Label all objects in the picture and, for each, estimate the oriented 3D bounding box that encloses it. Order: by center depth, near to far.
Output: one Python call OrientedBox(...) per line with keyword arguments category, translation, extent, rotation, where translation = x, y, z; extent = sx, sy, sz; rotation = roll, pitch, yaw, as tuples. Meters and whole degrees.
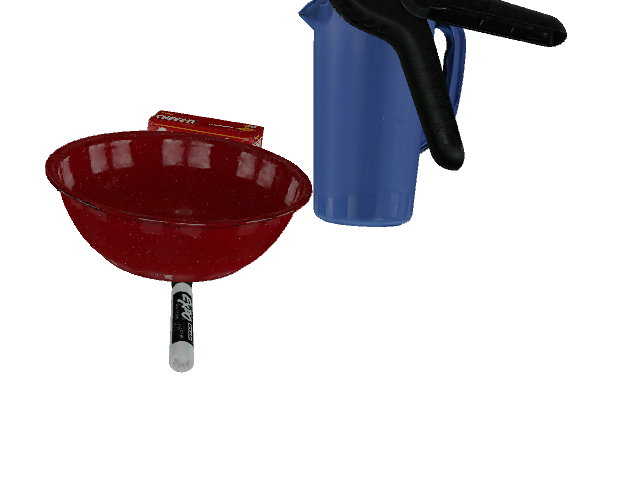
OrientedBox(category="bowl", translation=(-0.088, -0.018, 0.658), extent=(0.162, 0.055, 0.162), rotation=(7, 22, -3))
OrientedBox(category="clamp", translation=(0.066, -0.159, 0.767), extent=(0.210, 0.164, 0.036), rotation=(37, -28, -6))
OrientedBox(category="marker", translation=(-0.110, 0.058, 0.846), extent=(0.020, 0.020, 0.121), rotation=(0, 34, -7))
OrientedBox(category="pitcher", translation=(0.062, -0.140, 1.144), extent=(0.149, 0.243, 0.144), rotation=(7, 9, 24))
OrientedBox(category="cracker box", translation=(-0.181, -0.074, 1.600), extent=(0.164, 0.214, 0.072), rotation=(10, 20, 6))
